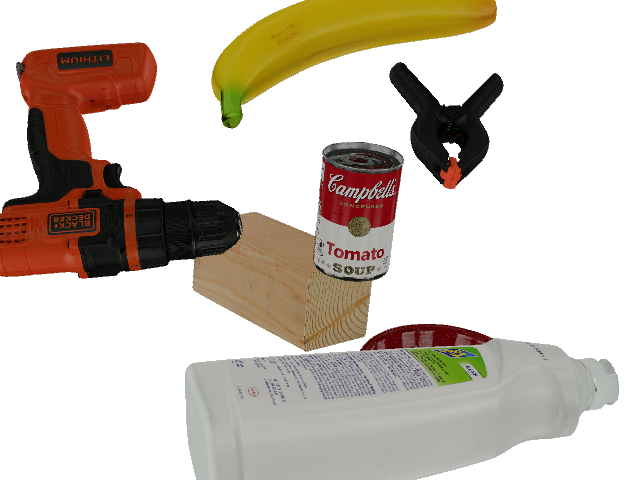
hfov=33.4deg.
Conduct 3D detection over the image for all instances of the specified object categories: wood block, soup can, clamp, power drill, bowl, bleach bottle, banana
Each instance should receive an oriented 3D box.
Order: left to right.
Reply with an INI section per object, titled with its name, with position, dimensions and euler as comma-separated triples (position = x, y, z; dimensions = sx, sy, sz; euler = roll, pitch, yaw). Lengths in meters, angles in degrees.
[power drill]
position = -0.156, -0.061, 0.798
dimensions = 0.184, 0.187, 0.057
euler = -4, -32, -6
[wood block]
position = -0.046, 0.041, 1.188
dimensions = 0.090, 0.090, 0.206
euler = -10, 22, -40
[banana]
position = 0.010, -0.116, 0.622
dimensions = 0.197, 0.070, 0.037
euler = -27, -30, -25
[soup can]
position = 0.030, -0.025, 0.902
dimensions = 0.068, 0.102, 0.068
euler = 5, 24, -2
[bleach bottle]
position = 0.054, 0.098, 0.606
dimensions = 0.250, 0.068, 0.103
euler = -5, 20, -13
[clamp]
position = 0.121, -0.124, 1.089
dimensions = 0.120, 0.039, 0.171
euler = 8, 45, 8
[bowl]
position = 0.114, 0.142, 1.013
dimensions = 0.162, 0.055, 0.162
euler = 3, 25, -2
